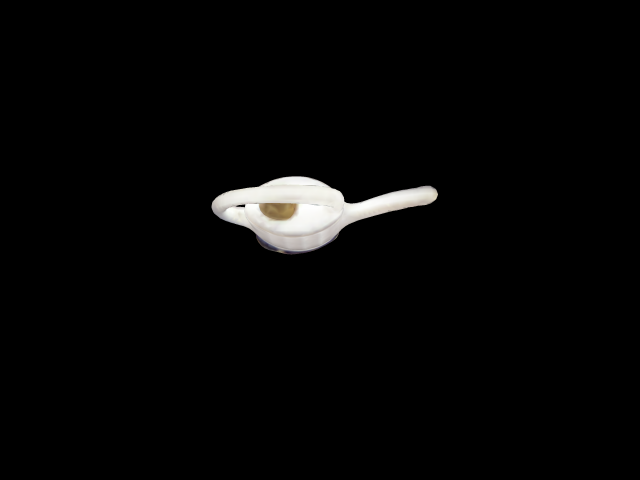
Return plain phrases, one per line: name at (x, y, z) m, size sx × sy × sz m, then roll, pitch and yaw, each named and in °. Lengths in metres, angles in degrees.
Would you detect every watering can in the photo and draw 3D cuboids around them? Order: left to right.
watering can at (0.003, -0.043, 0.850) m, size 0.348 × 0.105 × 0.222 m, roll 0°, pitch -13°, yaw 0°
